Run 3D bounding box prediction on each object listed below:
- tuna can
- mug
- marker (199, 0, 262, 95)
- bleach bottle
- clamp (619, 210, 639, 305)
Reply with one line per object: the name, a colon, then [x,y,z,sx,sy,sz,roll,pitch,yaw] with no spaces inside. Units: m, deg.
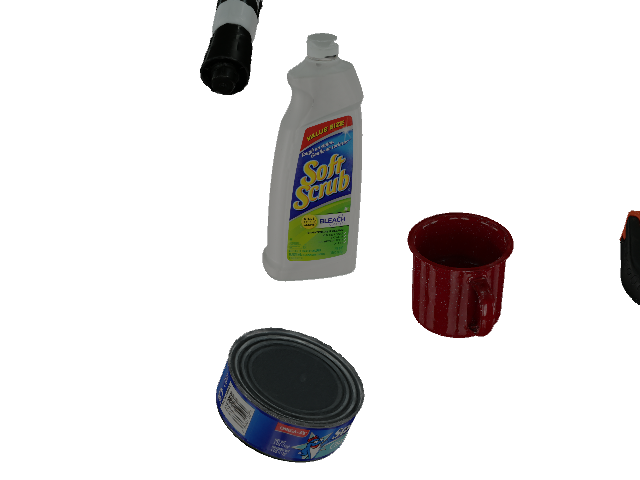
tuna can: [-0.019,0.093,0.645,0.086,0.034,0.086,17,30,-10]
mug: [0.127,0.039,0.950,0.093,0.081,0.117,-11,35,-14]
marker: [-0.032,-0.102,0.436,0.020,0.121,0.020,3,-42,2]
bleach bottle: [-0.008,-0.084,1.086,0.102,0.251,0.068,-5,27,-12]
clamp: [0.265,0.042,0.708,0.120,0.039,0.171,-2,45,-19]
